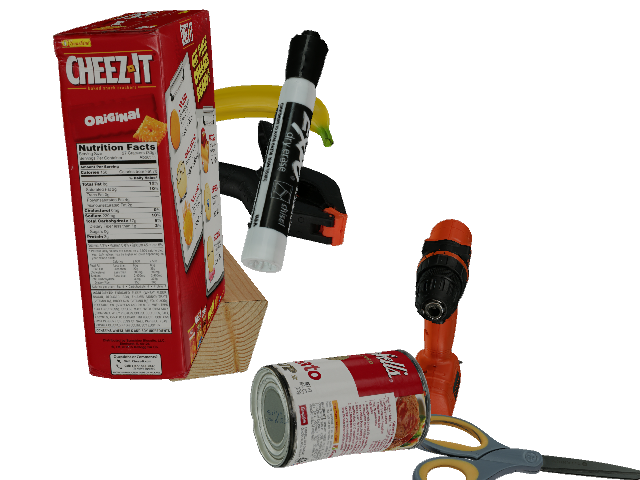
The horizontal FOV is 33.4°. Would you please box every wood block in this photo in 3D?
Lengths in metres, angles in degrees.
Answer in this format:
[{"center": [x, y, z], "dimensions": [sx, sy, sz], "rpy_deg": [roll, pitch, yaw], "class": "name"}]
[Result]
[{"center": [-0.147, 0.040, 1.092], "dimensions": [0.090, 0.091, 0.206], "rpy_deg": [-3, 34, -35], "class": "wood block"}]

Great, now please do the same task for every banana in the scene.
[{"center": [-0.071, -0.148, 1.199], "dimensions": [0.198, 0.037, 0.069], "rpy_deg": [8, 42, 18], "class": "banana"}]

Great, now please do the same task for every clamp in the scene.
[{"center": [-0.050, -0.045, 0.881], "dimensions": [0.120, 0.039, 0.172], "rpy_deg": [-22, 41, -26], "class": "clamp"}]

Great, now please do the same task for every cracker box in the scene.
[{"center": [-0.112, -0.037, 0.701], "dimensions": [0.072, 0.214, 0.164], "rpy_deg": [-1, 16, 4], "class": "cracker box"}]

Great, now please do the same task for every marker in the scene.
[{"center": [-0.016, -0.044, 0.498], "dimensions": [0.020, 0.121, 0.020], "rpy_deg": [10, -20, 3], "class": "marker"}]

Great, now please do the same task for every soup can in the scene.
[{"center": [0.012, 0.111, 0.707], "dimensions": [0.102, 0.068, 0.069], "rpy_deg": [-3, 1, -26], "class": "soup can"}]

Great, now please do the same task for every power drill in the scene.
[{"center": [0.124, 0.091, 1.118], "dimensions": [0.057, 0.188, 0.184], "rpy_deg": [9, 26, 11], "class": "power drill"}]

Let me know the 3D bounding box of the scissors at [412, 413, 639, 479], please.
[{"center": [0.165, 0.198, 0.899], "dimensions": [0.202, 0.016, 0.096], "rpy_deg": [16, 41, 15], "class": "scissors"}]
